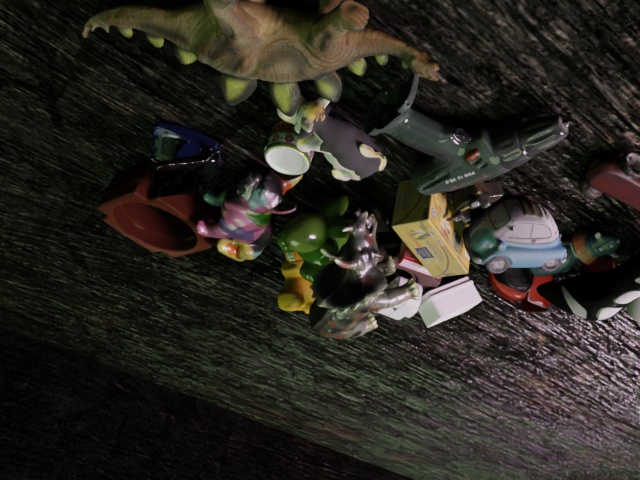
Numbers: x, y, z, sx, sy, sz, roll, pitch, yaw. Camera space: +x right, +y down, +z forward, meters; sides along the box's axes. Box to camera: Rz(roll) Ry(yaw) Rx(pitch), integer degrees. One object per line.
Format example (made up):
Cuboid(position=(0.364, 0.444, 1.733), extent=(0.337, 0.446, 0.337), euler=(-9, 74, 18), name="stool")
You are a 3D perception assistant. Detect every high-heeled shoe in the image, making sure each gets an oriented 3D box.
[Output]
Cuboid(position=(0.457, 0.049, 0.849), extent=(0.249, 0.086, 0.145), euler=(1, 124, 41), name="high-heeled shoe")

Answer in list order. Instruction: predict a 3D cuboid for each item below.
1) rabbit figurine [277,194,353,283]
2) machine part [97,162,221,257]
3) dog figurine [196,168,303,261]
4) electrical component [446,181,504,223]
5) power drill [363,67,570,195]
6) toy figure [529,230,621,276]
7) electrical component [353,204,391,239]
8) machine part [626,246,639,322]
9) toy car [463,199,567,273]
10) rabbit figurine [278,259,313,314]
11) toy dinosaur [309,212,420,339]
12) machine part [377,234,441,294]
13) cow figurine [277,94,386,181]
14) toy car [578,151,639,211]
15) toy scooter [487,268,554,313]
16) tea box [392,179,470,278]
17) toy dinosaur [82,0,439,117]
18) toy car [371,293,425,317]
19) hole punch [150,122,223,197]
Cuboid(position=(-0.002, -0.003, 0.953), extent=(0.159, 0.121, 0.170), euler=(-29, 167, 9), name="rabbit figurine")
Cuboid(position=(-0.313, -0.057, 1.068), extent=(0.201, 0.087, 0.201), euler=(-13, 141, 39), name="machine part")
Cuboid(position=(-0.110, -0.049, 0.978), extent=(0.219, 0.108, 0.191), euler=(-13, 139, 34), name="dog figurine")
Cuboid(position=(0.241, -0.059, 0.839), extent=(0.078, 0.045, 0.102), euler=(-4, 166, -14), name="electrical component")
Cuboid(position=(0.179, -0.150, 0.727), extent=(0.207, 0.086, 0.232), euler=(21, 152, -26), name="power drill")
Cuboid(position=(0.428, 0.018, 0.909), extent=(0.064, 0.058, 0.154), euler=(26, 143, -33), name="toy figure")
Cuboid(position=(0.100, -0.033, 0.996), extent=(0.063, 0.021, 0.093), euler=(-6, 143, 29), name="electrical component")
Cuboid(position=(0.575, 0.077, 0.925), extent=(0.079, 0.079, 0.243), euler=(-2, 146, 25), name="machine part")
Cuboid(position=(0.320, -0.012, 0.865), extent=(0.162, 0.109, 0.102), euler=(3, 131, 1), name="toy car")
Cuboid(position=(0.014, 0.111, 1.176), extent=(0.173, 0.122, 0.162), euler=(-13, 145, 31), name="rabbit figurine")
Cuboid(position=(0.043, 0.119, 0.992), extent=(0.192, 0.131, 0.404), euler=(-9, 150, -26), name="toy dinosaur")
Cuboid(position=(0.157, 0.057, 1.087), extent=(0.179, 0.056, 0.179), euler=(11, 148, 7), name="machine part")
Cuboid(position=(0.016, -0.148, 0.763), extent=(0.167, 0.068, 0.098), euler=(35, 171, -32), name="cow figurine")
Cuboid(position=(0.469, -0.064, 0.759), extent=(0.202, 0.053, 0.089), euler=(24, 154, -8), name="toy car")
Cuboid(position=(0.396, 0.094, 1.032), extent=(0.184, 0.075, 0.135), euler=(21, 165, -3), name="toy scooter")
Cuboid(position=(0.192, -0.020, 0.906), extent=(0.068, 0.098, 0.169), euler=(-11, 139, 35), name="tea box")
Cuboid(position=(-0.090, -0.246, 0.649), extent=(0.472, 0.105, 0.198), euler=(16, 153, 6), name="toy dinosaur")
Cuboid(position=(0.178, 0.140, 1.184), extent=(0.202, 0.056, 0.073), euler=(-2, 170, 1), name="toy car")
Cuboid(position=(-0.234, -0.137, 0.920), extent=(0.116, 0.092, 0.142), euler=(-6, 154, -25), name="hole punch")
